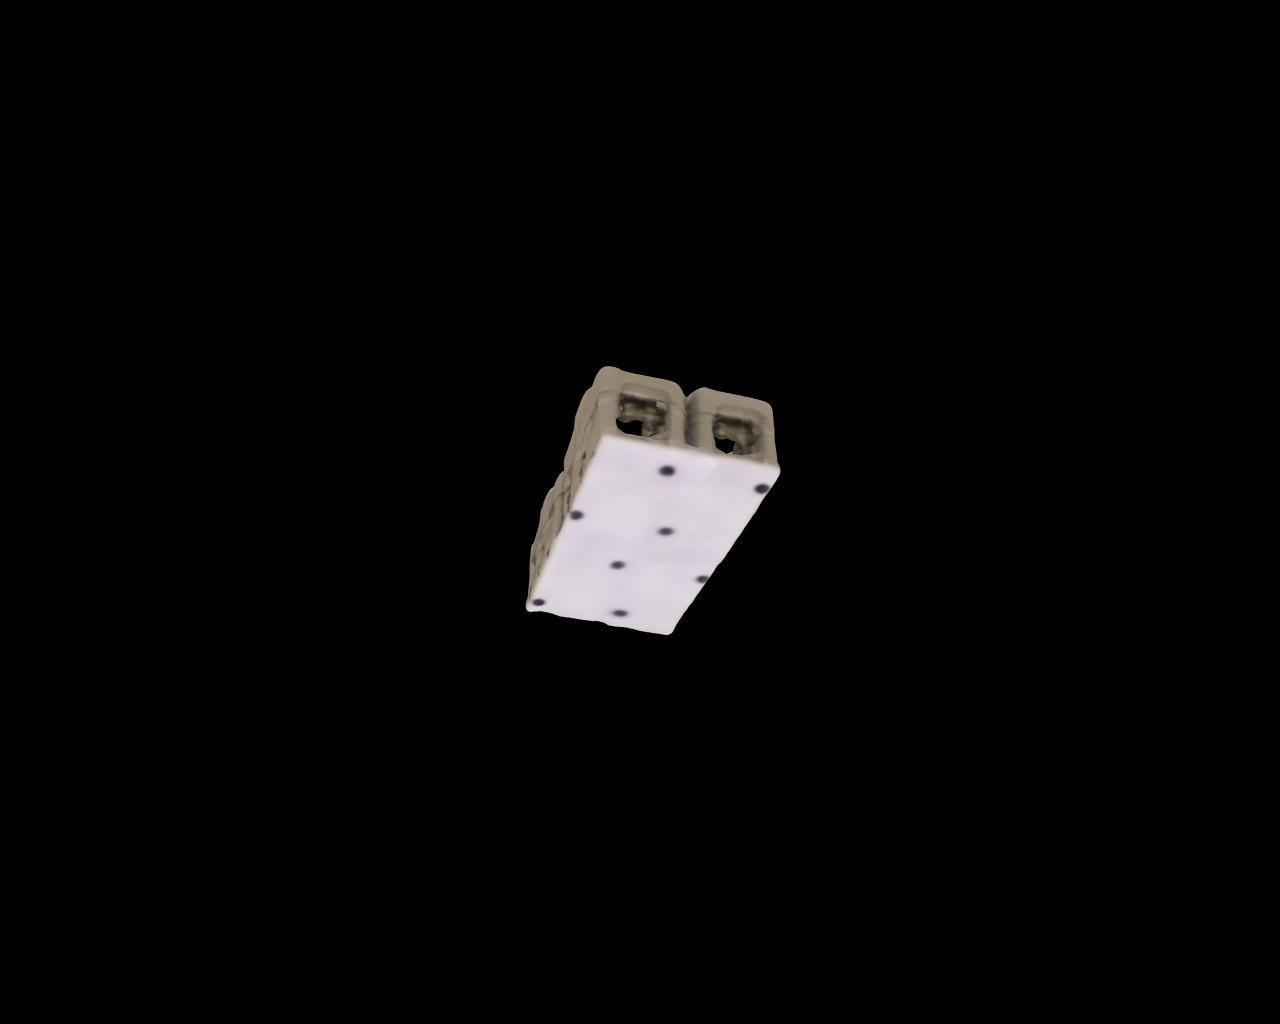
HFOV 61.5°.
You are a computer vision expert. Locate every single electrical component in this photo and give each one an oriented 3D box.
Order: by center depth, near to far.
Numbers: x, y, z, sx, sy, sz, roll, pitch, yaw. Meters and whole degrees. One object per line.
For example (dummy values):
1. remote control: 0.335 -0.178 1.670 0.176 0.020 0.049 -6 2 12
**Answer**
1. electrical component: 0.001 -0.003 0.650 0.105 0.060 0.186 11 -39 -14
